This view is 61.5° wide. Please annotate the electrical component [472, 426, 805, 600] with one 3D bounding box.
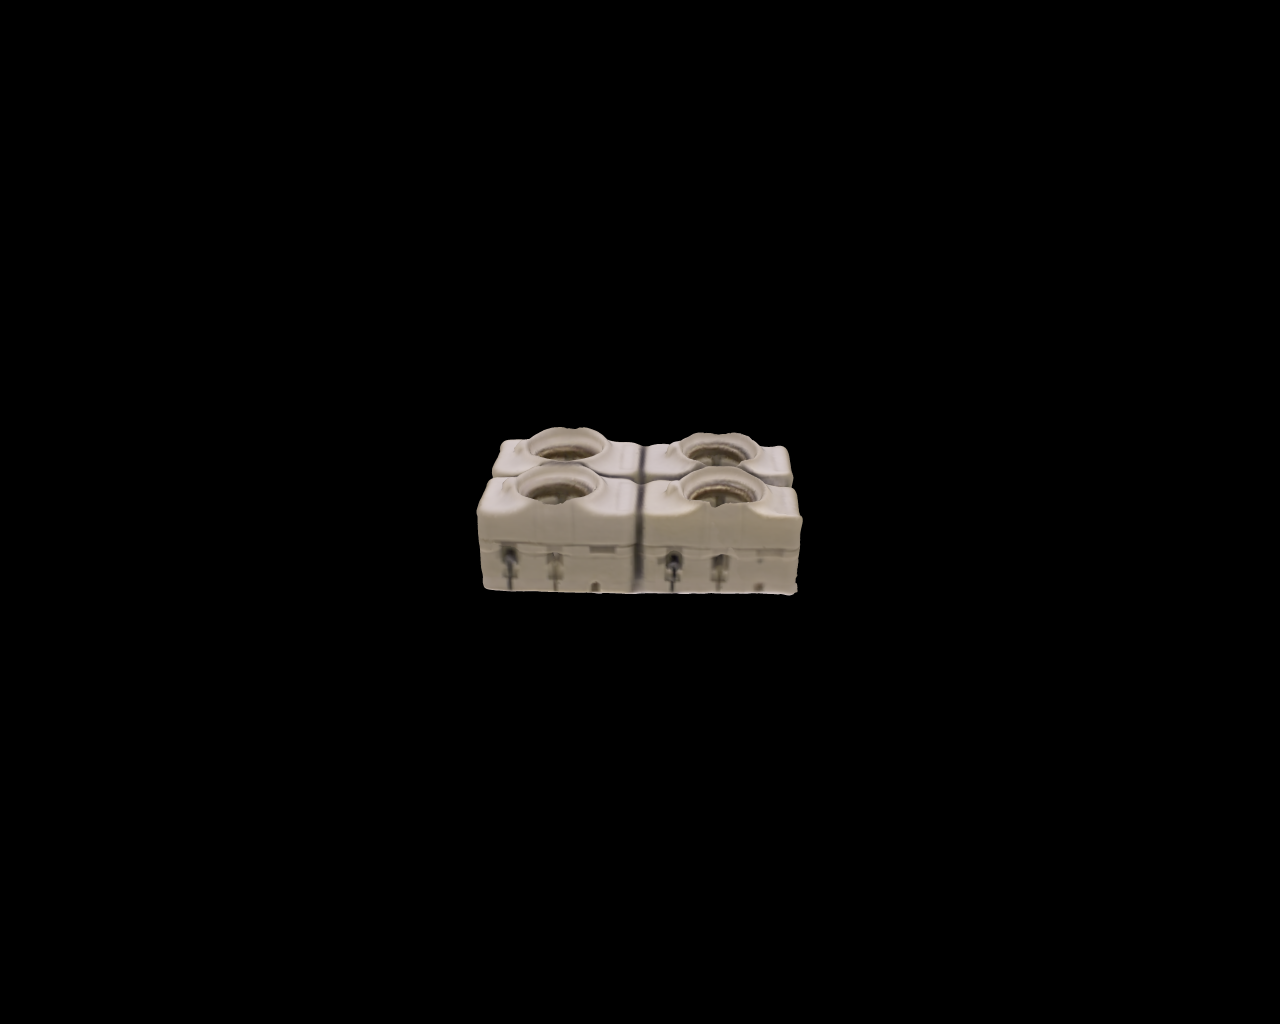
[{"bbox_3d":[0.001,-0.003,0.650,0.186,0.060,0.105,1,28,2],"label":"electrical component"}]
